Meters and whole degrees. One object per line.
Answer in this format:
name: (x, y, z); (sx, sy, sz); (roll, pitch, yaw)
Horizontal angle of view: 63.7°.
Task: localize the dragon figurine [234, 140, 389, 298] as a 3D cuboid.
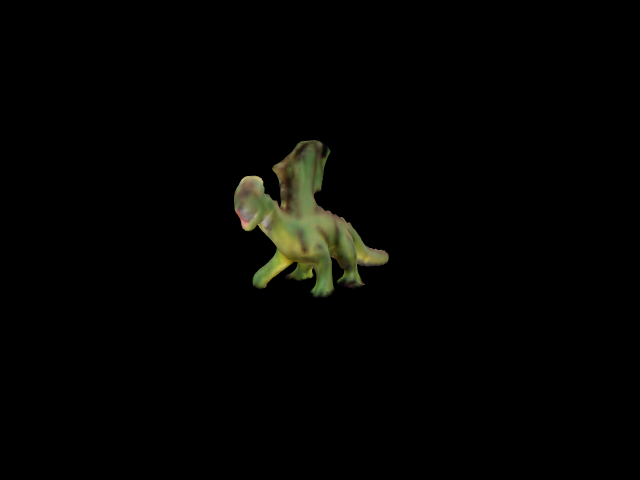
dragon figurine: (0.003, -0.043, 0.850); (0.122, 0.241, 0.413); (5, 10, 35)
